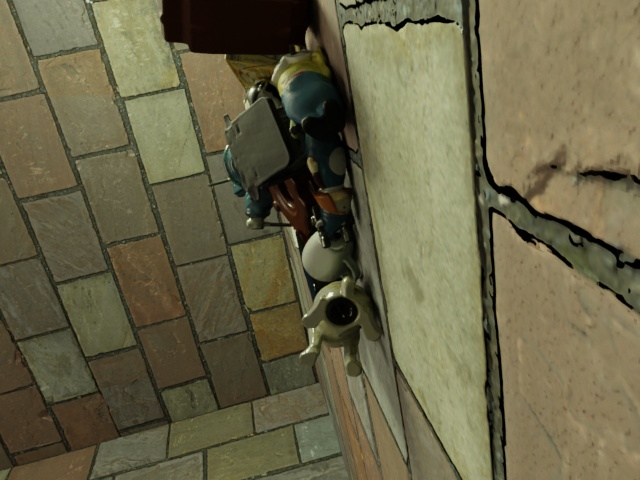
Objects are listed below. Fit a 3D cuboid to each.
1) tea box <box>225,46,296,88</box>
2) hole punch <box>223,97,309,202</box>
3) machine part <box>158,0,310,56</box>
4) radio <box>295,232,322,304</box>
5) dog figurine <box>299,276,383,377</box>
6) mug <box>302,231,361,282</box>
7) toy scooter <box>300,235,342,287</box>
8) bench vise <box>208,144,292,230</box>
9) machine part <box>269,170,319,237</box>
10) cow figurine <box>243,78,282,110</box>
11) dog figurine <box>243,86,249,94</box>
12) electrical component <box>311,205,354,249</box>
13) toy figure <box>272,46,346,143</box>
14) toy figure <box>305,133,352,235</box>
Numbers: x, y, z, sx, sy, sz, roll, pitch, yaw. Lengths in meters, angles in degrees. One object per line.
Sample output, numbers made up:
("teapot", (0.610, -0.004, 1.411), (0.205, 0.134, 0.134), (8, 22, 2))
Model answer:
("tea box", (-0.093, -0.300, 0.893), (0.169, 0.098, 0.068), (-118, 37, -88))
("hole punch", (-0.071, -0.143, 0.808), (0.092, 0.116, 0.142), (-20, -94, -53))
("machine part", (-0.124, -0.341, 0.752), (0.087, 0.201, 0.201), (99, 160, -43))
("radio", (0.008, 0.076, 1.145), (0.230, 0.073, 0.130), (-110, 8, -57))
("dog figurine", (0.037, 0.110, 0.904), (0.191, 0.121, 0.172), (-75, 8, -67))
("mug", (0.023, 0.024, 0.884), (0.109, 0.081, 0.107), (50, 160, 14))
("toy scooter", (-0.002, -0.003, 1.020), (0.184, 0.075, 0.135), (-108, 0, -57))
("bench vise", (-0.140, -0.124, 1.111), (0.241, 0.129, 0.223), (-9, 91, 65))
("machine part", (-0.044, -0.091, 0.919), (0.179, 0.056, 0.179), (52, 161, 26))
("cow figurine", (-0.099, -0.224, 0.923), (0.167, 0.068, 0.098), (-137, 31, -74))
("dog figurine", (-0.116, -0.385, 1.085), (0.219, 0.108, 0.191), (-104, 1, -50))
("electrical component", (0.018, -0.036, 0.832), (0.021, 0.063, 0.094), (102, 155, -77))
("toy figure", (-0.015, -0.187, 0.717), (0.180, 0.082, 0.089), (-114, 11, -46))
("toy figure", (0.014, -0.082, 0.765), (0.058, 0.064, 0.154), (-156, 53, -71))
